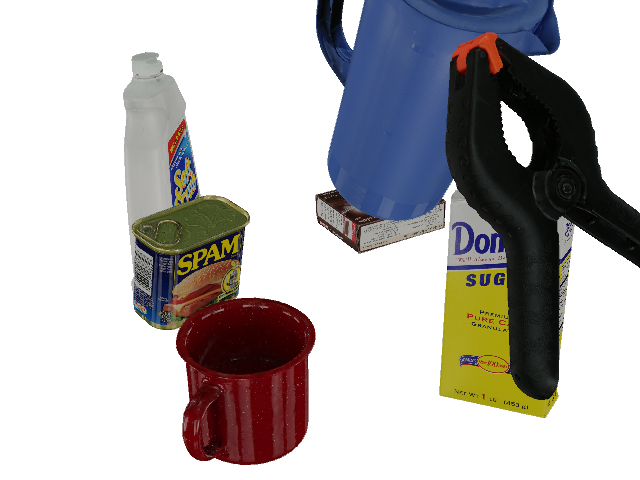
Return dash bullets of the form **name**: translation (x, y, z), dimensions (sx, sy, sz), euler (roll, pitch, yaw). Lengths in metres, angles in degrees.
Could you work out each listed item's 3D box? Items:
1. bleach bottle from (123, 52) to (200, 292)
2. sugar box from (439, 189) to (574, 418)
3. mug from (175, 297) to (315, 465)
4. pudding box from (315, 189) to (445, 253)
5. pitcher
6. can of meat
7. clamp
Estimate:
- **bleach bottle**: translation (-0.171, -0.070, 1.127), dimensions (0.068, 0.251, 0.102), euler (5, 27, 20)
- **sugar box**: translation (0.147, 0.047, 0.851), dimensions (0.093, 0.176, 0.048), euler (9, 23, 23)
- **mug**: translation (-0.055, 0.103, 0.720), dimensions (0.093, 0.081, 0.117), euler (13, 33, 23)
- **pudding box**: translation (0.064, -0.031, 1.146), dimensions (0.113, 0.039, 0.090), euler (-18, 30, -25)
- **pitcher**: translation (0.072, -0.132, 0.845), dimensions (0.144, 0.149, 0.243), euler (-2, -35, -16)
- **can of meat**: translation (-0.113, 0.019, 0.917), dimensions (0.058, 0.084, 0.101), euler (32, 38, 33)
- **clamp**: translation (0.104, -0.013, 0.512), dimensions (0.120, 0.171, 0.039), euler (-41, 9, -28)
